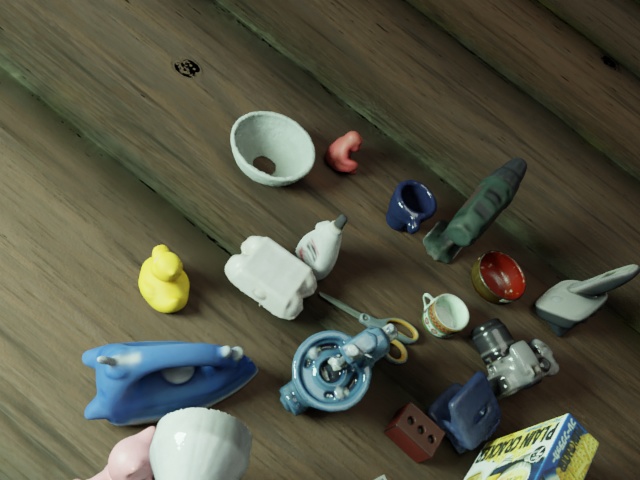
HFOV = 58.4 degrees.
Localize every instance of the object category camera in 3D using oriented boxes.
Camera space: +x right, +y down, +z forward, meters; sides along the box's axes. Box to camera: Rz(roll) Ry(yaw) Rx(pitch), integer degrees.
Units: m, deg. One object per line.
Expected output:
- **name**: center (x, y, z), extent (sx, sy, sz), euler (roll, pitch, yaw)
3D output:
- **camera**: center (0.356, 0.209, 1.063), extent (0.143, 0.100, 0.136), euler (-14, 67, -30)

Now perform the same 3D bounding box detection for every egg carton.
- **egg carton**: center (-0.083, 0.064, 0.976), extent (0.150, 0.069, 0.107), euler (35, 53, -1)

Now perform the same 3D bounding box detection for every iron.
- **iron**: center (-0.195, 0.179, 0.811), extent (0.259, 0.141, 0.118), euler (-2, 61, -25)

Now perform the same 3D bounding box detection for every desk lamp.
- **desk lamp**: center (-0.168, 0.327, 0.687), extent (0.118, 0.213, 0.203), euler (19, 55, -12)

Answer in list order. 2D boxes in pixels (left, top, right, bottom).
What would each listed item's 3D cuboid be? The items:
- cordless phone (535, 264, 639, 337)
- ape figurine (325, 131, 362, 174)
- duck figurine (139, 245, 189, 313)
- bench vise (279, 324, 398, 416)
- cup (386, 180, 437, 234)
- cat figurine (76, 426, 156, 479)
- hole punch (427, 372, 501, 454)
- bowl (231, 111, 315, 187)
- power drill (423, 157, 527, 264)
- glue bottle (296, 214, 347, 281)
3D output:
- **cordless phone**: center (0.541, 0.108, 1.156), extent (0.148, 0.185, 0.094), euler (-29, 75, -34)
- **ape figurine**: center (0.057, -0.187, 1.179), extent (0.076, 0.092, 0.078), euler (19, 55, -12)
- **duck figurine**: center (-0.240, 0.057, 0.900), extent (0.078, 0.086, 0.104), euler (-13, 67, -30)
- **bench vise**: center (0.044, 0.167, 0.875), extent (0.121, 0.219, 0.208), euler (40, 53, 3)
- **cup**: center (0.173, -0.048, 1.144), extent (0.092, 0.095, 0.118), euler (15, 56, -15)
- **cat figurine**: center (-0.256, 0.298, 0.725), extent (0.128, 0.117, 0.067), euler (-30, 75, -35)
- **hole punch**: center (0.259, 0.293, 0.975), extent (0.109, 0.091, 0.101), euler (-33, 77, -35)
- **bowl**: center (-0.097, -0.163, 1.107), extent (0.168, 0.074, 0.167), euler (11, 57, -17)
- **power drill**: center (0.299, -0.049, 1.130), extent (0.075, 0.208, 0.230), euler (41, 53, 4)
- **glue bottle**: center (0.009, 0.004, 0.990), extent (0.037, 0.173, 0.078), euler (-18, 69, -31)
